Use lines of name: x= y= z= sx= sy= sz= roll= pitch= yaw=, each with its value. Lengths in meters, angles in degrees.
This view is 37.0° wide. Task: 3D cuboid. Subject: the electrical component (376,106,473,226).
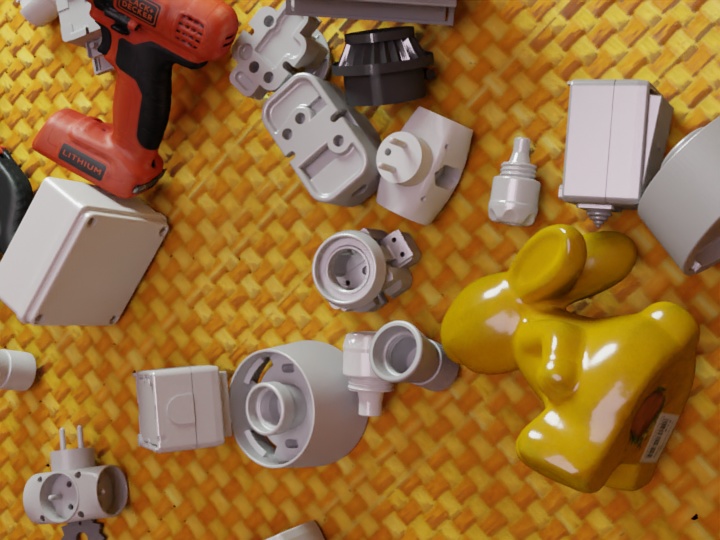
electrical component: x=0.038 y=-0.077 z=0.772 sx=0.043 sy=0.079 sz=0.077 roll=30 pitch=101 yaw=30

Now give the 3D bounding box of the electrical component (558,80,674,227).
electrical component: x=0.173 y=-0.076 z=0.720 sx=0.061 sy=0.062 sz=0.096 roll=5 pitch=91 yaw=25

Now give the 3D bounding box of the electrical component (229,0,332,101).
electrical component: x=-0.057 y=-0.165 z=0.829 sx=0.058 sy=0.057 sz=0.078 roll=45 pitch=106 yaw=18

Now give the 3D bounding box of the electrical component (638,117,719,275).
electrical component: x=0.224 y=-0.055 z=0.675 sx=0.108 sy=0.108 sz=0.060 roll=-46 pitch=66 yaw=16

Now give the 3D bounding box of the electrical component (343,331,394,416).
electrical component: x=0.008 y=0.077 z=0.801 sx=0.043 sy=0.043 sz=0.062 roll=2 pitch=91 yaw=24

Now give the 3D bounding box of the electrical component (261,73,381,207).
electrical component: x=-0.022 y=-0.096 z=0.810 sx=0.054 sy=0.059 sz=0.095 roll=-39 pitch=74 yaw=19

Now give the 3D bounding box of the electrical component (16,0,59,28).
electrical component: x=-0.271 y=-0.238 z=0.938 sx=0.046 sy=0.040 sz=0.040 roll=-28 pitch=78 yaw=28

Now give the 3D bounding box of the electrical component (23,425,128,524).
electrical component: x=-0.243 y=0.172 z=0.911 sx=0.077 sy=0.044 sz=0.079 roll=-11 pitch=80 yaw=23

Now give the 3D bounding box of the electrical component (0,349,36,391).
electrical component: x=-0.316 y=0.085 z=0.935 sx=0.044 sy=0.065 sz=0.044 roll=-11 pitch=73 yaw=39

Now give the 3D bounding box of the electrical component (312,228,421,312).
electrical component: x=0.000 y=0.000 z=0.799 sx=0.078 sy=0.057 sz=0.058 roll=-34 pitch=75 yaw=20

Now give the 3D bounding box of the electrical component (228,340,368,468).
electrical component: x=-0.051 y=0.104 z=0.829 sx=0.099 sy=0.064 sz=0.099 roll=0 pitch=89 yaw=38

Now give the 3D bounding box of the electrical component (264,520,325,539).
electrical component: x=-0.063 y=0.229 z=0.819 sx=0.096 sy=0.062 sz=0.061 roll=-33 pitch=76 yaw=20

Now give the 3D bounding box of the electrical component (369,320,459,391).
electrical component: x=0.042 y=0.065 z=0.773 sx=0.044 sy=0.065 sz=0.044 roll=-12 pitch=67 yaw=32

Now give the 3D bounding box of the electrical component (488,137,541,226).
electrical component: x=0.111 y=-0.063 z=0.763 sx=0.035 sy=0.035 sz=0.061 roll=8 pitch=89 yaw=24

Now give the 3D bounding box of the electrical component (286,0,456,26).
electrical component: x=0.009 y=-0.222 z=0.772 sx=0.121 sy=0.063 sz=0.078 roll=4 pitch=120 yaw=1

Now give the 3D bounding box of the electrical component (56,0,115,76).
electrical component: x=-0.183 y=-0.218 z=0.884 sx=0.121 sy=0.063 sz=0.078 roll=-14 pitch=83 yaw=23

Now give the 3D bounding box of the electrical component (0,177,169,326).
electrical component: x=-0.226 y=-0.012 z=0.874 sx=0.056 sy=0.109 sz=0.108 roll=37 pitch=103 yaw=23

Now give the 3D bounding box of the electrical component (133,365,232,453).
electrical component: x=-0.142 y=0.108 z=0.849 sx=0.096 sy=0.061 sz=0.061 roll=166 pitch=100 yaw=-69
